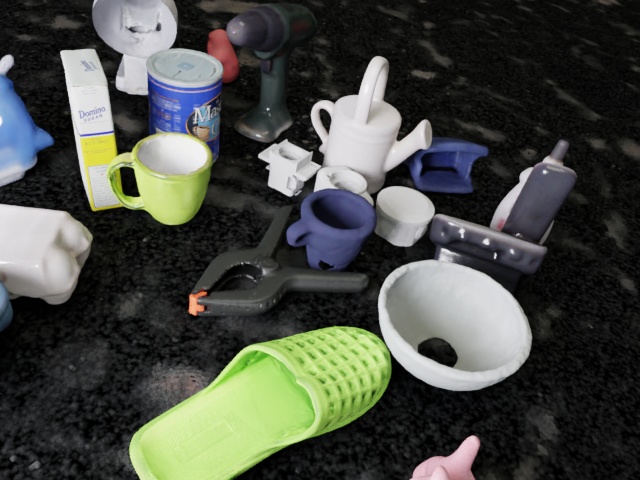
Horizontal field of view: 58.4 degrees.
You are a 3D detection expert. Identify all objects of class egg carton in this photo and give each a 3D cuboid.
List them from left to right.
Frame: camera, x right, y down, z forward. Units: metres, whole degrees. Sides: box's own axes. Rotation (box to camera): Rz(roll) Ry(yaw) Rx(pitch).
[{"bbox_3d":[-0.327,0.016,0.609,0.150,0.069,0.107,6,41,-8],"label":"egg carton"}]

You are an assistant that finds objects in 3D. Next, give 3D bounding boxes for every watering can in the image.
[{"bbox_3d":[0.074,-0.168,0.827,0.173,0.194,0.101,8,41,-6],"label":"watering can"}]

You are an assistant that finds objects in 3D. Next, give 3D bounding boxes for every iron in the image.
[{"bbox_3d":[-0.465,-0.129,0.682,0.118,0.141,0.259,33,45,23],"label":"iron"}]

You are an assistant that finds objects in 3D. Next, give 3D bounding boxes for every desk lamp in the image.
[{"bbox_3d":[-0.285,-0.343,0.917,0.118,0.213,0.203,2,42,-12],"label":"desk lamp"}]

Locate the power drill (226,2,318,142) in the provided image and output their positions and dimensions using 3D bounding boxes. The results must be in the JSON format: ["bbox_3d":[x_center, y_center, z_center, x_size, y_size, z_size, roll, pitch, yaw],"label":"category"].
[{"bbox_3d":[-0.078,-0.265,0.887,0.075,0.208,0.230,23,42,12],"label":"power drill"}]

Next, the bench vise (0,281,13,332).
[{"bbox_3d":[-0.324,0.064,0.440,0.121,0.220,0.207,5,41,-9],"label":"bench vise"}]

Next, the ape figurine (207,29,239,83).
[{"bbox_3d":[-0.181,-0.333,1.027,0.076,0.092,0.078,20,41,9],"label":"ape figurine"}]

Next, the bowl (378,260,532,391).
[{"bbox_3d":[0.138,0.103,0.627,0.167,0.075,0.167,7,41,-6],"label":"bowl"}]

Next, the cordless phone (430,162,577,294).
[{"bbox_3d":[0.224,-0.032,0.719,0.147,0.185,0.094,16,41,4],"label":"cordless phone"}]

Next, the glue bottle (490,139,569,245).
[{"bbox_3d":[0.295,-0.062,0.781,0.078,0.173,0.037,37,46,26],"label":"glue bottle"}]

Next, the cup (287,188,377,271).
[{"bbox_3d":[0.006,0.002,0.692,0.118,0.095,0.091,-21,51,-33],"label":"cup"}]

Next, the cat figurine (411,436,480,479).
[{"bbox_3d":[0.095,0.211,0.460,0.067,0.118,0.128,32,44,21],"label":"cat figurine"}]

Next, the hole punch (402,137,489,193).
[{"bbox_3d":[0.194,-0.135,0.900,0.109,0.091,0.101,1,42,-13],"label":"hole punch"}]
